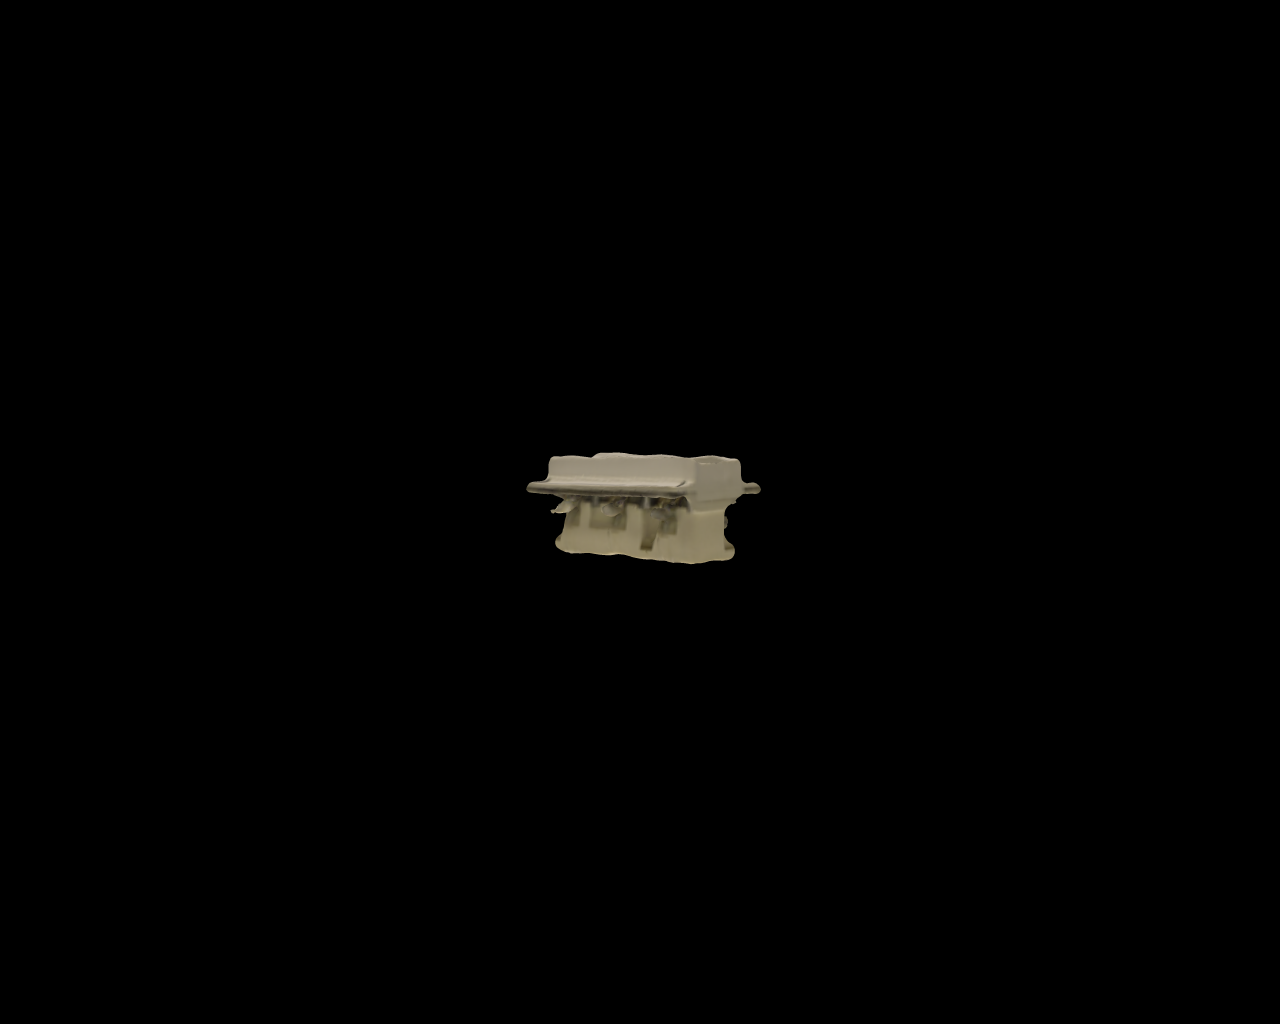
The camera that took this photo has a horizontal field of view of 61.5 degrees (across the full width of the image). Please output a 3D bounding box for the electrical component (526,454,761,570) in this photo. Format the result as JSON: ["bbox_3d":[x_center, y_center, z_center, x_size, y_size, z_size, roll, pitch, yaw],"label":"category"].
[{"bbox_3d":[0.001,-0.003,0.650,0.121,0.063,0.079,4,6,43],"label":"electrical component"}]
